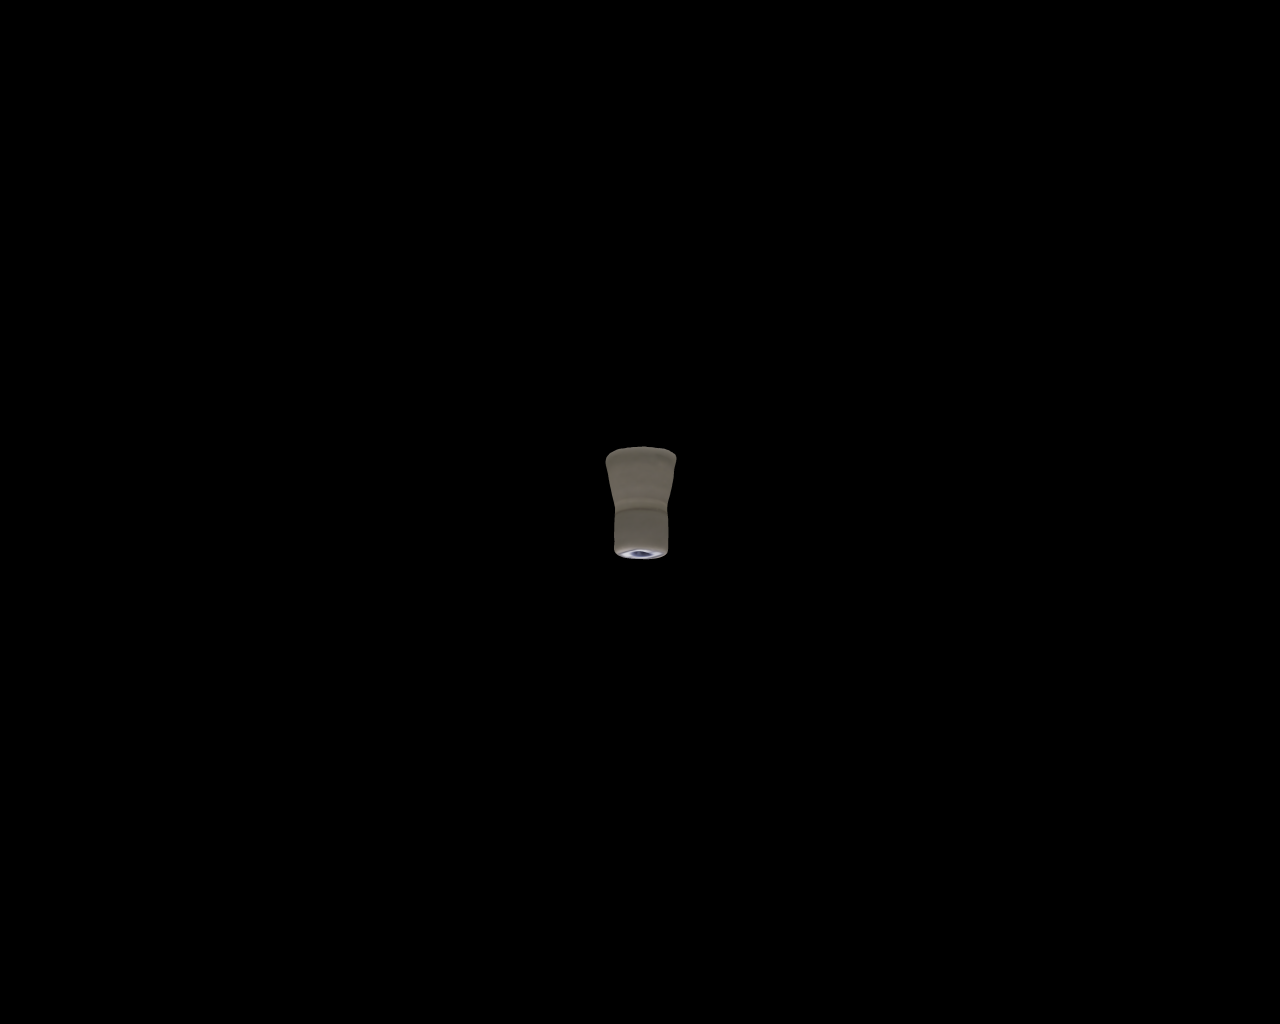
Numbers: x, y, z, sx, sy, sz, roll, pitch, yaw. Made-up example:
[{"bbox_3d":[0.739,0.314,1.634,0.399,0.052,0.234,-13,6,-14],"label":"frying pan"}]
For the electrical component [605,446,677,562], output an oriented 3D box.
[{"bbox_3d":[0.001,-0.003,0.650,0.044,0.065,0.044,0,-16,0],"label":"electrical component"}]
